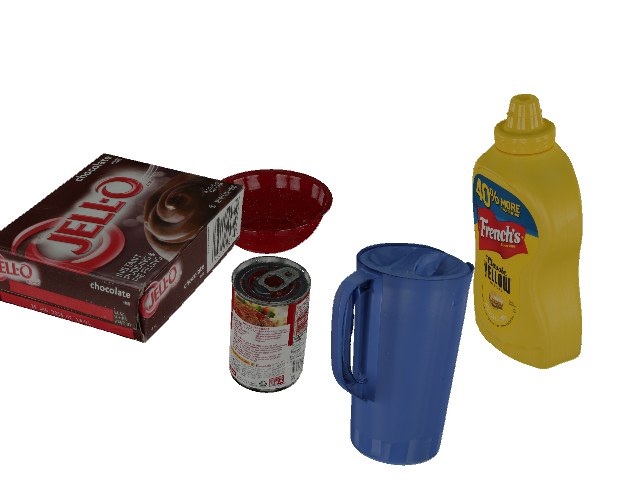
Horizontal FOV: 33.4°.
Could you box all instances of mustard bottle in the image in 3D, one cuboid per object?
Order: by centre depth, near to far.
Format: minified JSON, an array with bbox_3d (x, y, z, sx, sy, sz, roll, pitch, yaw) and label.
[{"bbox_3d":[0.145,-0.011,0.755,0.058,0.192,0.096,-16,29,-19],"label":"mustard bottle"}]

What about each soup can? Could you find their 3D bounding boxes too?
[{"bbox_3d":[-0.045,0.074,0.933,0.068,0.102,0.068,4,35,-3],"label":"soup can"}]

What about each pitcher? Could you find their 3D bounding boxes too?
[{"bbox_3d":[0.089,0.132,1.231,0.149,0.243,0.145,7,17,6],"label":"pitcher"}]

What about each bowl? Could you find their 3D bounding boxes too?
[{"bbox_3d":[-0.066,-0.030,1.332,0.162,0.055,0.162,0,31,0],"label":"bowl"}]

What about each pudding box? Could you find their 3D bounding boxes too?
[{"bbox_3d":[-0.103,0.000,0.552,0.090,0.039,0.113,14,31,17],"label":"pudding box"}]
